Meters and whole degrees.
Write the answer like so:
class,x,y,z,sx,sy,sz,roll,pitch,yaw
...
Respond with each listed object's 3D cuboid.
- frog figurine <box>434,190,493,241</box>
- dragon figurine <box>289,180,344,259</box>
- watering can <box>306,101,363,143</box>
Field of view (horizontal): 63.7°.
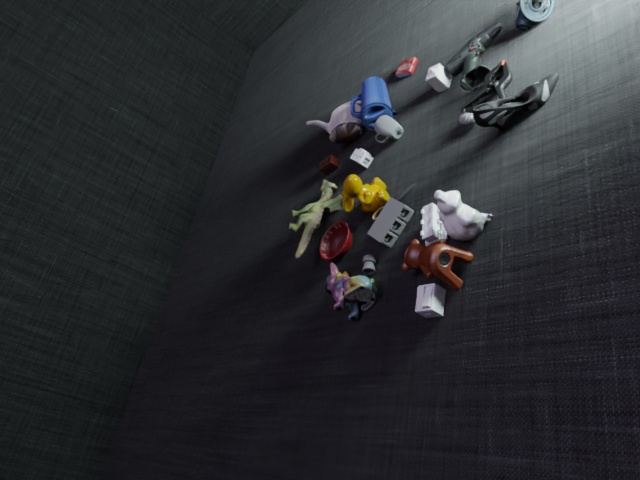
class,x,y,z,sx,sy,sz,roll,pitch,yaw
frog figurine,0.385,-0.070,1.452,0.123,0.158,0.139,-62,30,1
dragon figurine,0.006,-0.105,2.077,0.240,0.120,0.420,-33,32,24
watering can,0.081,-0.521,2.313,0.345,0.102,0.230,-18,46,26
